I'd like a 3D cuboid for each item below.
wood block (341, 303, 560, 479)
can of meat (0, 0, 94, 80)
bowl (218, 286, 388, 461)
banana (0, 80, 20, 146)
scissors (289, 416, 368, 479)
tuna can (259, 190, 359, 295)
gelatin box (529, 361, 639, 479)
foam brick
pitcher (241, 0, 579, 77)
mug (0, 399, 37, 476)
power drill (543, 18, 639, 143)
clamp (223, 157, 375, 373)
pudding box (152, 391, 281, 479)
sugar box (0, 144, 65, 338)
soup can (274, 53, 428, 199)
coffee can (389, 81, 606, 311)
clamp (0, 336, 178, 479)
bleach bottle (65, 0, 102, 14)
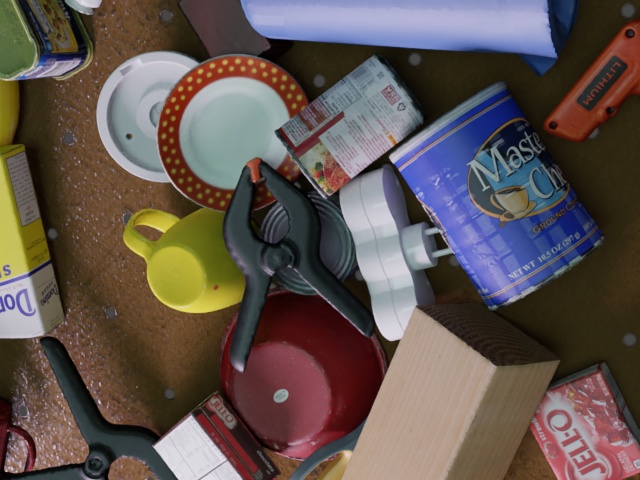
[{"bbox_3d":[0.094,0.162,0.847,0.091,0.090,0.206,36,113,39],"label":"wood block"},{"bbox_3d":[-0.254,-0.189,0.922,0.058,0.083,0.102,-23,92,23],"label":"can of meat"},{"bbox_3d":[-0.024,0.123,0.915,0.162,0.055,0.162,4,102,20],"label":"bowl"},{"bbox_3d":[-0.310,-0.180,0.973,0.070,0.037,0.198,-22,90,46],"label":"banana"},{"bbox_3d":[0.056,0.164,0.907,0.201,0.096,0.016,-41,42,-2],"label":"scissors"},{"bbox_3d":[-0.006,0.001,0.895,0.086,0.033,0.086,4,102,19],"label":"tuna can"},{"bbox_3d":[0.211,0.152,0.848,0.073,0.030,0.089,-27,90,23],"label":"gelatin box"},{"bbox_3d":[-0.069,-0.176,0.874,0.051,0.053,0.078,-32,88,23],"label":"foam brick"},{"bbox_3d":[0.064,-0.211,0.778,0.243,0.145,0.149,5,78,22],"label":"pitcher"},{"bbox_3d":[-0.332,0.199,1.029,0.117,0.093,0.081,12,100,1],"label":"mug"},{"bbox_3d":[0.259,-0.055,0.777,0.188,0.057,0.185,39,107,6],"label":"power drill"},{"bbox_3d":[-0.040,0.022,0.858,0.120,0.039,0.171,-24,92,-6],"label":"clamp"},{"bbox_3d":[-0.093,0.191,0.936,0.090,0.039,0.114,53,143,4],"label":"pudding box"},{"bbox_3d":[-0.302,0.004,0.987,0.093,0.048,0.176,-4,105,20],"label":"sugar box"},{"bbox_3d":[0.024,-0.089,0.835,0.102,0.068,0.068,-38,86,5],"label":"soup can"},{"bbox_3d":[0.132,-0.033,0.801,0.103,0.102,0.140,-34,88,22],"label":"coffee can"},{"bbox_3d":[-0.206,0.194,0.988,0.210,0.036,0.164,21,87,-1],"label":"clamp"},{"bbox_3d":[-0.152,-0.304,0.875,0.103,0.068,0.251,39,114,14],"label":"bleach bottle"}]
